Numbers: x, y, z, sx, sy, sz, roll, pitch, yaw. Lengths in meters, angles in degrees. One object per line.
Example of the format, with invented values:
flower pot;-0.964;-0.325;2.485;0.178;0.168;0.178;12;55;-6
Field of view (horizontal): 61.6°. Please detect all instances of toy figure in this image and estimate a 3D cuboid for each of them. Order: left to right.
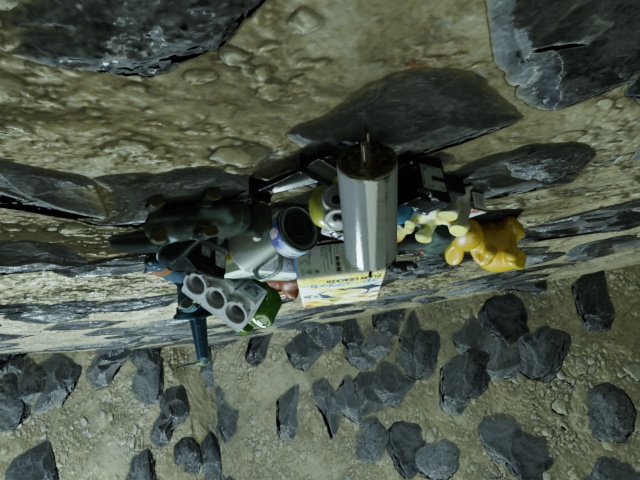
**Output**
toy figure;-0.306;0.051;1.065;0.058;0.064;0.154;27;171;18
toy figure;0.073;-0.053;0.822;0.180;0.082;0.089;-7;167;-16

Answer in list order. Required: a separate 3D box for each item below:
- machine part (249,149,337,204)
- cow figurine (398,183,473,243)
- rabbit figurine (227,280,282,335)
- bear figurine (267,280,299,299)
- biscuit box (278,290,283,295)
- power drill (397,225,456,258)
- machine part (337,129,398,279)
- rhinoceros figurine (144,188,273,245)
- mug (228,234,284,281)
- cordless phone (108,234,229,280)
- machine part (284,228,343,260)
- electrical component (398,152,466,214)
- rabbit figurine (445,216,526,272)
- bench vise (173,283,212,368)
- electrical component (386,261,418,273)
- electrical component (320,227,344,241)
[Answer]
machine part;-0.031;-0.084;0.721;0.139;0.039;0.084;-16;170;24
cow figurine;0.174;-0.050;0.901;0.167;0.098;0.068;-13;137;44
rabbit figurine;-0.160;0.099;1.195;0.121;0.170;0.159;-19;-154;45
bear figurine;-0.108;0.124;1.346;0.196;0.132;0.120;-6;173;15
biscuit box;-0.082;0.110;1.436;0.203;0.059;0.062;-12;166;15
power drill;0.180;0.011;1.151;0.207;0.086;0.232;-1;166;-10
machine part;0.066;-0.041;0.715;0.079;0.079;0.242;-9;135;1
rhinoceros figurine;-0.166;-0.025;0.804;0.190;0.073;0.112;-6;165;-10
mug;-0.094;0.011;0.945;0.107;0.109;0.080;-30;153;23
cordless phone;-0.268;0.020;0.961;0.184;0.088;0.146;0;169;13
machine part;-0.002;-0.003;1.032;0.179;0.056;0.179;-7;168;-2
electrical component;0.156;-0.080;0.776;0.119;0.075;0.048;1;163;-43
rabbit figurine;0.349;-0.002;1.189;0.173;0.122;0.162;20;161;-35
bench vise;-0.298;0.192;1.312;0.129;0.240;0.224;-8;-177;-17
electrical component;0.177;0.060;1.220;0.063;0.021;0.094;-6;-177;-25
electrical component;0.037;-0.033;0.879;0.102;0.078;0.045;11;153;-1
